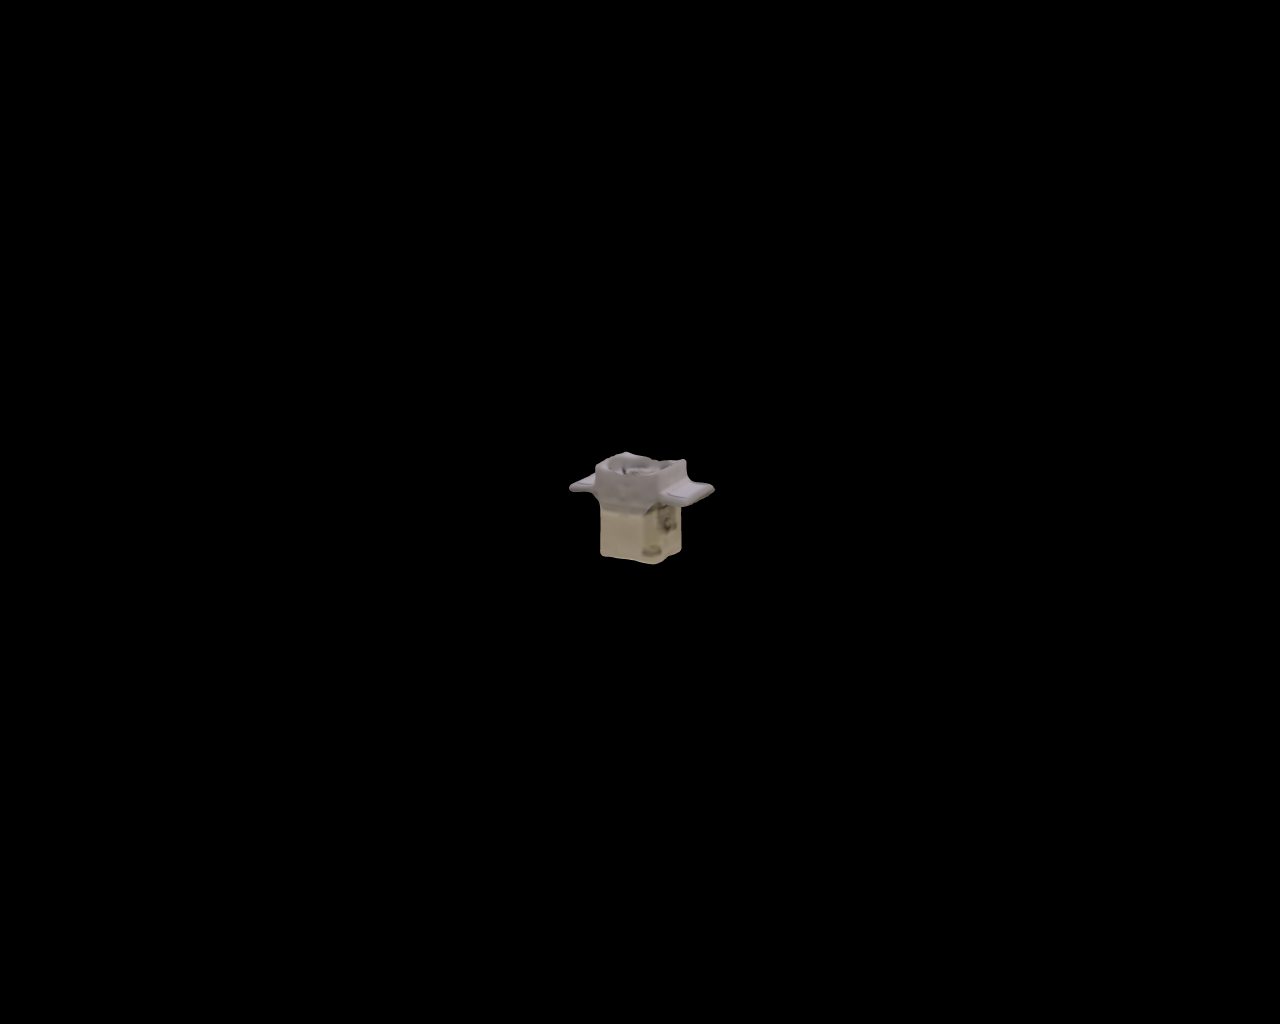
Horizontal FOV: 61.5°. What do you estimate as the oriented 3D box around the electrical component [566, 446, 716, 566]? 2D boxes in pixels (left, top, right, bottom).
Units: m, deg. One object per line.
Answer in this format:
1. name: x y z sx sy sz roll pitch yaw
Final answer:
1. electrical component: 0.001 -0.003 0.650 0.081 0.063 0.042 9 19 29
